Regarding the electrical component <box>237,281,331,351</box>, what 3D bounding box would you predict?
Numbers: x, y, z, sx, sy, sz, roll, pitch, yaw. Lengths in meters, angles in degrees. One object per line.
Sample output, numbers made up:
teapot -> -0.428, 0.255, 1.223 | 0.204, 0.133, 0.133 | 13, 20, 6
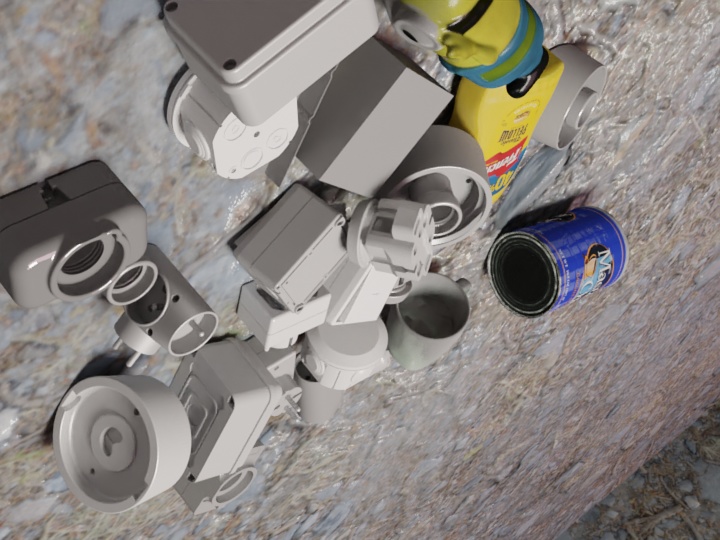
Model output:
electrical component -> -0.071, 0.043, 0.957 | 0.066, 0.047, 0.076 | -23, 146, -34

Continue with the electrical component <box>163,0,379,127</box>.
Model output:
electrical component -> -0.053, -0.154, 0.656 | 0.113, 0.078, 0.057 | -40, 156, -9

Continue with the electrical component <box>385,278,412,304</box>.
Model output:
electrical component -> 0.030, -0.001, 1.042 | 0.066, 0.048, 0.055 | -23, 139, -37

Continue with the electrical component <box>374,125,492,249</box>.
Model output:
electrical component -> 0.061, -0.064, 0.923 | 0.108, 0.060, 0.108 | -7, 138, -6

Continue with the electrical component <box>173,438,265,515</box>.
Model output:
electrical component -> -0.141, 0.196, 1.073 | 0.050, 0.055, 0.089 | -4, 134, -53

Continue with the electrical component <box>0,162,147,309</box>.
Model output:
electrical component -> -0.186, -0.020, 0.684 | 0.095, 0.059, 0.053 | -28, 150, -30

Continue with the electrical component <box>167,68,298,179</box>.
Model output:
electrical component -> -0.083, -0.105, 0.716 | 0.080, 0.051, 0.080 | -34, 152, -21

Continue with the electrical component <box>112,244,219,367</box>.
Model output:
electrical component -> -0.154, 0.035, 0.791 | 0.079, 0.077, 0.044 | -51, 154, 13

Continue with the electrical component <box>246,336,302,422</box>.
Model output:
electrical component -> -0.080, 0.111, 1.012 | 0.047, 0.075, 0.083 | -30, 151, -28

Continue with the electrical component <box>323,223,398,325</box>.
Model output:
electrical component -> 0.000, 0.000, 0.980 | 0.062, 0.061, 0.096 | -3, 133, -54

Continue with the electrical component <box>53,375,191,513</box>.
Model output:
electrical component -> -0.186, 0.135, 0.866 | 0.108, 0.108, 0.060 | -54, 159, 20

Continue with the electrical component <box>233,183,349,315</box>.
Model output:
electrical component -> -0.050, -0.024, 0.882 | 0.096, 0.061, 0.061 | -49, 156, -9

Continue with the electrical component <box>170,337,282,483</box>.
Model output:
electrical component -> -0.128, 0.125, 0.962 | 0.057, 0.078, 0.113 | -8, 137, -47

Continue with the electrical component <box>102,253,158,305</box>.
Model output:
electrical component -> -0.169, -0.005, 0.746 | 0.040, 0.046, 0.040 | -34, 152, -21

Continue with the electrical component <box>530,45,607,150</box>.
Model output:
electrical component -> 0.191, -0.166, 1.035 | 0.099, 0.064, 0.099 | -48, 158, -26

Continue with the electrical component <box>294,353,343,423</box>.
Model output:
electrical component -> -0.032, 0.111, 1.114 | 0.079, 0.044, 0.077 | -30, 147, -24

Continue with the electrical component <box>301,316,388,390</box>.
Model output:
electrical component -> -0.017, 0.072, 1.043 | 0.080, 0.080, 0.051 | -26, 154, -33

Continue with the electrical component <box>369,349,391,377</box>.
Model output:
electrical component -> 0.001, 0.101, 1.163 | 0.061, 0.035, 0.035 | -27, 149, -27

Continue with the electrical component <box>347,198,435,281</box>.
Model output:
electrical component -> 0.025, -0.027, 0.874 | 0.078, 0.057, 0.058 | 67, 38, -61
